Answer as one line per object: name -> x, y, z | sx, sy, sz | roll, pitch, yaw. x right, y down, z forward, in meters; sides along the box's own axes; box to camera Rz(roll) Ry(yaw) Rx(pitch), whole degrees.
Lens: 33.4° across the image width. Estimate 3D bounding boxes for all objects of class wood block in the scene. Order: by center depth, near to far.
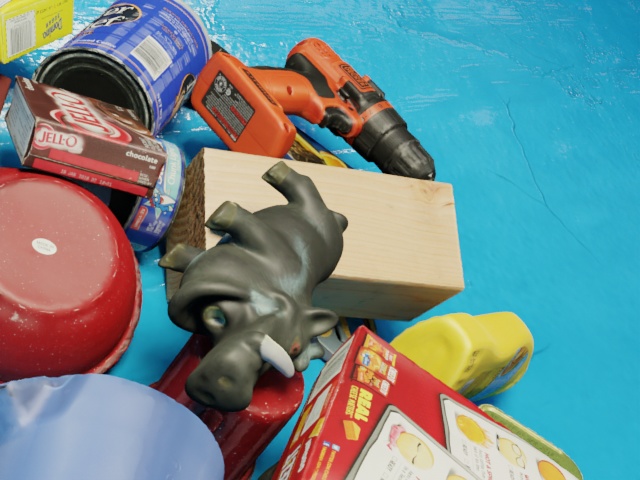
wood block -> -0.006, 0.001, 0.809 | 0.205, 0.090, 0.091 | 6, 66, -25

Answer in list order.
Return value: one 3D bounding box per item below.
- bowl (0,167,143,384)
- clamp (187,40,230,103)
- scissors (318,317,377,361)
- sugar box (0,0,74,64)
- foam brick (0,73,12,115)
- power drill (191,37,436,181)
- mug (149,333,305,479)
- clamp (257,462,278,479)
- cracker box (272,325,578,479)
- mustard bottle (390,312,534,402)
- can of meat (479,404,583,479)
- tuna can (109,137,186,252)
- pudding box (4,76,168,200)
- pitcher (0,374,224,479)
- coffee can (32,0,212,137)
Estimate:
bowl -> -0.179, 0.014, 0.669 | 0.161, 0.055, 0.162 | 15, 57, -25
clamp -> -0.082, -0.150, 1.020 | 0.210, 0.036, 0.164 | 30, 33, -11
scissors -> 0.015, 0.105, 0.817 | 0.096, 0.016, 0.202 | 21, 36, -22
sugar box -> -0.286, -0.184, 0.806 | 0.176, 0.048, 0.093 | 16, 29, 16
foam brick -> -0.259, -0.087, 0.762 | 0.051, 0.053, 0.078 | 22, 37, -21
power drill -> -0.004, -0.101, 0.906 | 0.184, 0.057, 0.187 | 47, 31, 21
mug -> -0.067, 0.108, 0.675 | 0.093, 0.082, 0.117 | 39, 33, 2
clamp -> -0.003, 0.202, 0.663 | 0.120, 0.039, 0.171 | 41, 32, -19
cracker box -> 0.075, 0.169, 0.619 | 0.213, 0.072, 0.164 | 36, 28, -5
mustard bottle -> 0.118, 0.096, 0.844 | 0.058, 0.096, 0.191 | 53, 24, 22
can of meat -> 0.127, 0.177, 0.769 | 0.102, 0.084, 0.057 | 33, 32, -7
tuna can -> -0.133, -0.035, 0.786 | 0.033, 0.086, 0.086 | 18, 38, -30
pudding box -> -0.162, -0.071, 0.727 | 0.089, 0.039, 0.114 | 16, 13, -28
pitcher -> -0.120, 0.197, 0.491 | 0.149, 0.145, 0.242 | 17, 40, -9
coffee can -> -0.158, -0.133, 0.867 | 0.103, 0.103, 0.140 | 34, 33, -6
